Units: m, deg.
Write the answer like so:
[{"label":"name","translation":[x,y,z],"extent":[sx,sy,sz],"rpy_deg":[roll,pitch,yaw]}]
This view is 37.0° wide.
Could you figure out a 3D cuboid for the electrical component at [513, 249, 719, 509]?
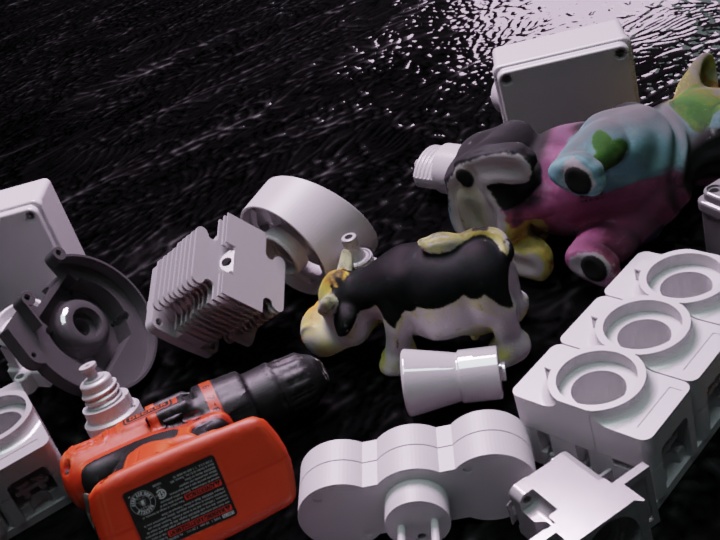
[{"label":"electrical component","translation":[0.172,0.056,0.639],"extent":[0.089,0.061,0.150],"rpy_deg":[16,46,42]}]

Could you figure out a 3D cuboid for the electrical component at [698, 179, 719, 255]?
[{"label":"electrical component","translation":[0.304,-0.037,0.717],"extent":[0.109,0.056,0.109],"rpy_deg":[-30,35,-18]}]

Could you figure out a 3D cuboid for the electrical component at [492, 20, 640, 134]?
[{"label":"electrical component","translation":[0.171,-0.136,0.882],"extent":[0.109,0.108,0.056],"rpy_deg":[-11,31,11]}]

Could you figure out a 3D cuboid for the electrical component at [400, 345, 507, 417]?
[{"label":"electrical component","translation":[0.061,0.069,0.694],"extent":[0.065,0.044,0.044],"rpy_deg":[-8,34,8]}]

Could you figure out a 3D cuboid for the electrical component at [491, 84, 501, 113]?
[{"label":"electrical component","translation":[0.152,-0.155,0.978],"extent":[0.045,0.045,0.055],"rpy_deg":[-27,34,-13]}]

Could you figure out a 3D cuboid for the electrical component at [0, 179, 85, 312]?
[{"label":"electrical component","translation":[-0.301,-0.010,0.927],"extent":[0.109,0.108,0.056],"rpy_deg":[-15,30,6]}]

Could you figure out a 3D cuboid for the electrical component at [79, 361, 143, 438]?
[{"label":"electrical component","translation":[-0.169,0.098,0.735],"extent":[0.040,0.078,0.040],"rpy_deg":[-20,18,7]}]

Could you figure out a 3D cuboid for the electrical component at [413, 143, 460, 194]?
[{"label":"electrical component","translation":[0.081,-0.085,0.909],"extent":[0.081,0.043,0.043],"rpy_deg":[12,44,38]}]

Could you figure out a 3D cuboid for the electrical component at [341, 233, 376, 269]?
[{"label":"electrical component","translation":[0.000,0.000,0.806],"extent":[0.035,0.061,0.035],"rpy_deg":[-13,33,9]}]

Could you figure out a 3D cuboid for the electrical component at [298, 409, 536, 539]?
[{"label":"electrical component","translation":[0.032,0.130,0.606],"extent":[0.138,0.052,0.073],"rpy_deg":[-13,33,9]}]

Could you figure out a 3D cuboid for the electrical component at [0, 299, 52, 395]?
[{"label":"electrical component","translation":[-0.260,0.057,0.855],"extent":[0.048,0.055,0.066],"rpy_deg":[0,37,26]}]

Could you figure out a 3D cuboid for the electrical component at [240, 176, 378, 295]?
[{"label":"electrical component","translation":[-0.043,-0.030,0.843],"extent":[0.099,0.099,0.064],"rpy_deg":[17,53,42]}]

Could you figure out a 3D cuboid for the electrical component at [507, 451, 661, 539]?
[{"label":"electrical component","translation":[0.116,0.133,0.571],"extent":[0.081,0.042,0.064],"rpy_deg":[-29,31,-18]}]

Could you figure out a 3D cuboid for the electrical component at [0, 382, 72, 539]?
[{"label":"electrical component","translation":[-0.279,0.147,0.724],"extent":[0.150,0.061,0.089],"rpy_deg":[-30,34,-17]}]
